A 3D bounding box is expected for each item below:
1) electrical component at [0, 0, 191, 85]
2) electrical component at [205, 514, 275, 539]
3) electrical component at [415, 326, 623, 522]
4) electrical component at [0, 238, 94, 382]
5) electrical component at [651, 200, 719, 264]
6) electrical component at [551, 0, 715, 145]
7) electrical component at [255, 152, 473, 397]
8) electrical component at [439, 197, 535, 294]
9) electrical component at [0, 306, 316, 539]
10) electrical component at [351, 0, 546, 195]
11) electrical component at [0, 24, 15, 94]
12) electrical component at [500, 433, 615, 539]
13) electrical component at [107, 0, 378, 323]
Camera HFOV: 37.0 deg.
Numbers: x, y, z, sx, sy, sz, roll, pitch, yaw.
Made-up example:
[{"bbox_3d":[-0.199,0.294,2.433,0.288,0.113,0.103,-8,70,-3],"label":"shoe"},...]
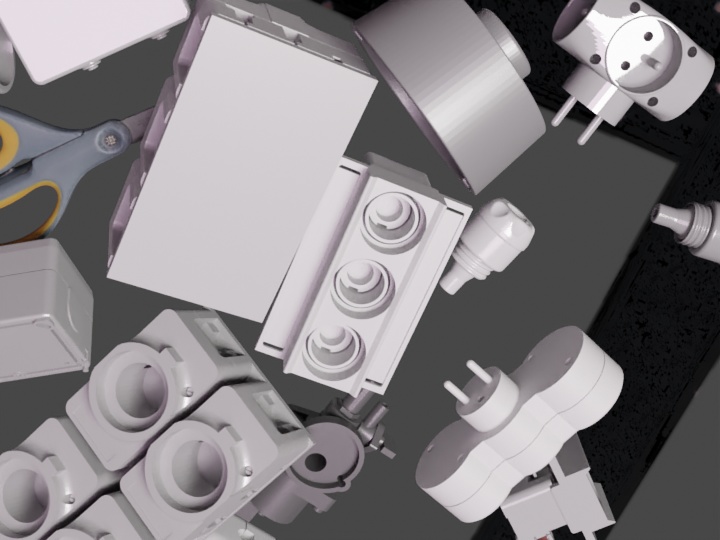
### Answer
[{"bbox_3d":[-0.141,-0.154,0.543,0.100,0.048,0.099,-23,111,6],"label":"electrical component"},{"bbox_3d":[-0.105,0.199,0.684,0.059,0.053,0.095,34,106,-15],"label":"electrical component"},{"bbox_3d":[0.084,0.084,0.650,0.074,0.052,0.138,42,104,-17],"label":"electrical component"},{"bbox_3d":[-0.204,0.023,0.597,0.096,0.061,0.061,-9,147,4],"label":"electrical component"},{"bbox_3d":[0.199,-0.024,0.624,0.061,0.035,0.035,17,110,-7],"label":"electrical component"},{"bbox_3d":[0.136,-0.105,0.582,0.077,0.044,0.079,32,107,-15],"label":"electrical component"},{"bbox_3d":[0.000,0.000,0.606,0.079,0.063,0.121,21,109,-11],"label":"electrical component"},{"bbox_3d":[0.070,-0.011,0.621,0.035,0.035,0.061,37,107,-16],"label":"electrical component"},{"bbox_3d":[-0.134,0.120,0.622,0.186,0.060,0.105,-42,77,12],"label":"electrical component"},{"bbox_3d":[0.051,-0.099,0.548,0.060,0.108,0.108,-36,109,4],"label":"electrical component"},{"bbox_3d":[-0.219,-0.112,0.560,0.065,0.044,0.044,-4,112,3],"label":"electrical component"},{"bbox_3d":[0.120,0.142,0.682,0.064,0.042,0.081,-24,111,8],"label":"electrical component"},{"bbox_3d":[-0.066,-0.060,0.569,0.089,0.061,0.150,18,115,-21],"label":"electrical component"}]
